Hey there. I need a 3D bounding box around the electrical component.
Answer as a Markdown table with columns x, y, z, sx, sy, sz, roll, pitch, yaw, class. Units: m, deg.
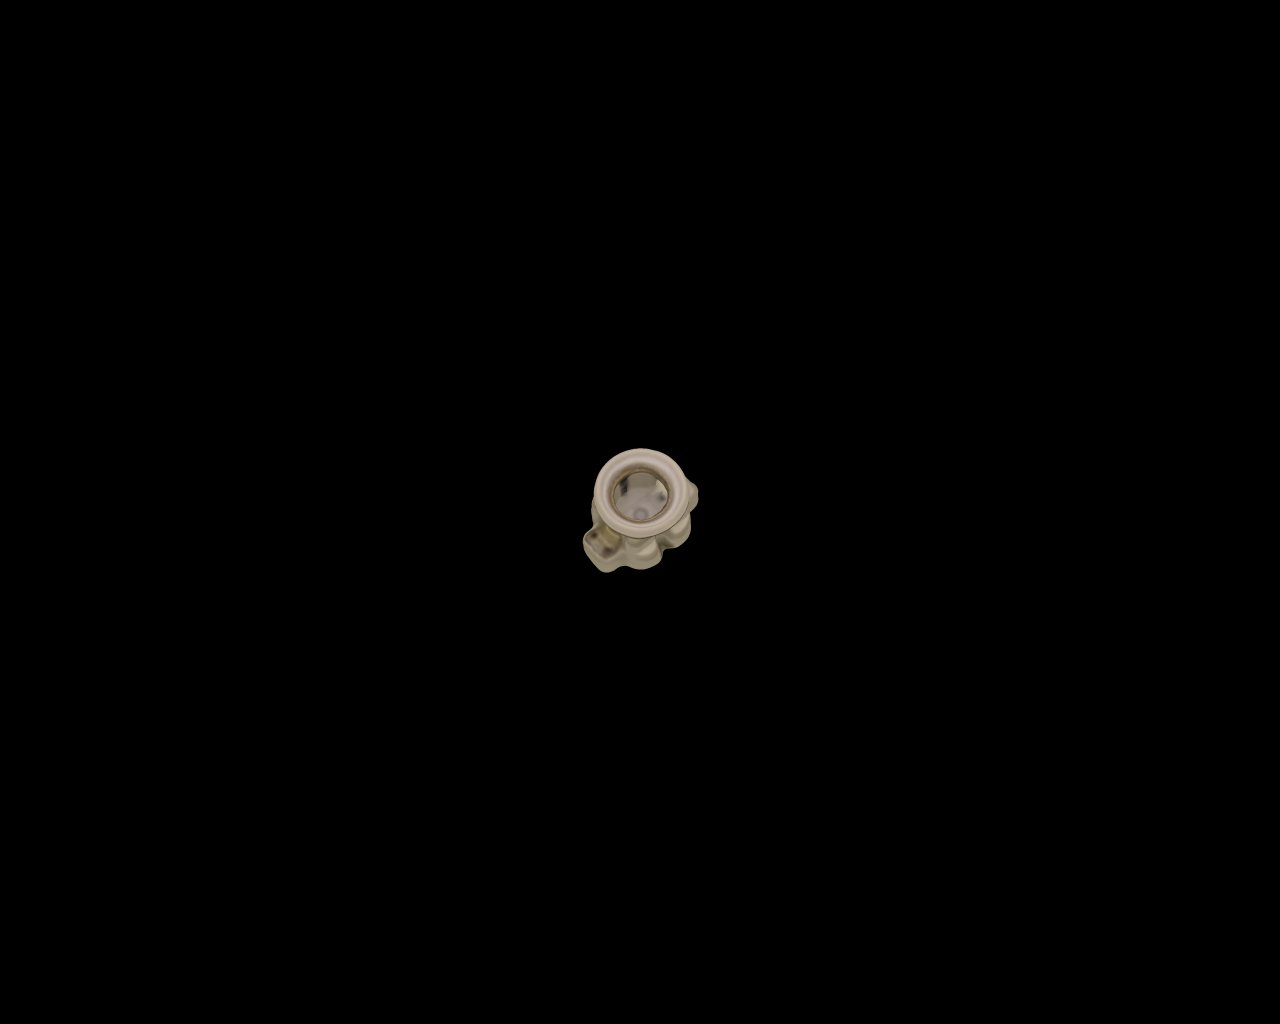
| x | y | z | sx | sy | sz | roll | pitch | yaw | class |
| --- | --- | --- | --- | --- | --- | --- | --- | --- | --- |
| 0.001 | -0.003 | 0.650 | 0.078 | 0.058 | 0.057 | -37 | -19 | -15 | electrical component |
